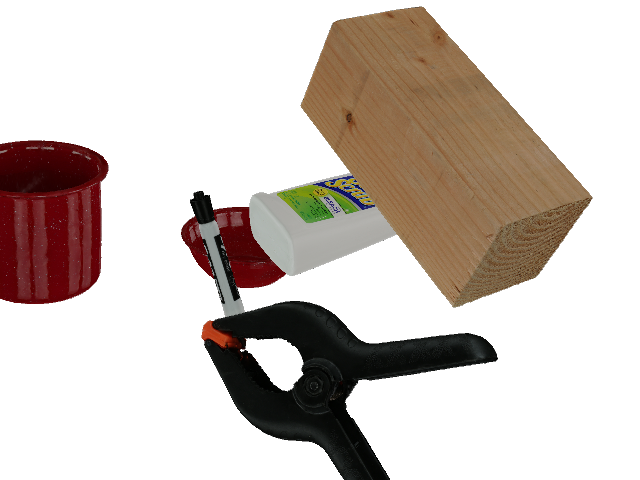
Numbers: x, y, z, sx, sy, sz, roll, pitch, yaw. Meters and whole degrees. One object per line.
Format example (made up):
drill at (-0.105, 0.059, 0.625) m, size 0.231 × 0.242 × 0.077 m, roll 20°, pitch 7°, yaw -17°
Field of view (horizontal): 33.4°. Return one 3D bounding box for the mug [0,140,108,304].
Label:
mug at (-0.195, -0.009, 0.691) m, size 0.117 × 0.081 × 0.093 m, roll -12°, pitch 31°, yaw -31°

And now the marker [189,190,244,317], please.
marker at (-0.095, 0.013, 0.974) m, size 0.020 × 0.121 × 0.020 m, roll -14°, pitch 15°, yaw 4°

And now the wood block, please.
wood block at (0.084, -0.066, 0.774) m, size 0.090 × 0.206 × 0.091 m, roll -16°, pitch -32°, yaw -33°

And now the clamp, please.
clamp at (0.005, 0.094, 0.600) m, size 0.172 × 0.120 × 0.039 m, roll 13°, pitch -9°, yaw 27°

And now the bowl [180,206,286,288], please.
bowl at (-0.092, 0.014, 1.320) m, size 0.162 × 0.055 × 0.162 m, roll 3°, pitch 25°, yaw -2°

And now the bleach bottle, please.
bleach bottle at (0.053, -0.042, 1.189) m, size 0.250 × 0.068 × 0.103 m, roll -20°, pitch 43°, yaw -24°
